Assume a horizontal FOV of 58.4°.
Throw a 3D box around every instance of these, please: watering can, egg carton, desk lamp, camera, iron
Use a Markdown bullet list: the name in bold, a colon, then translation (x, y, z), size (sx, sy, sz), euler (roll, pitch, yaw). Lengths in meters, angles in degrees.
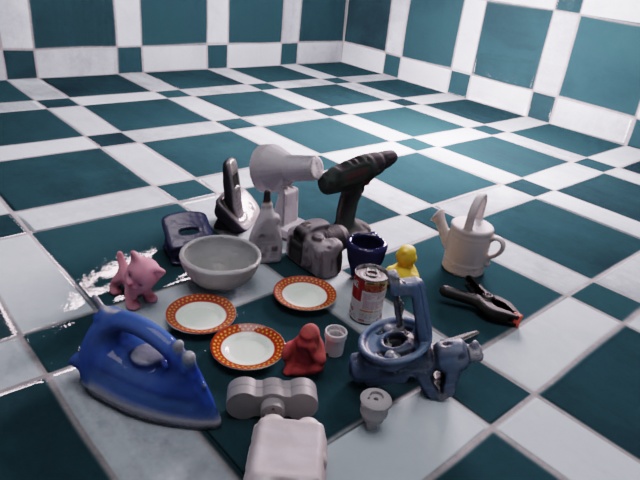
- **watering can**: translation (0.341, -0.020, 1.323), size (0.172, 0.194, 0.101), euler (10, 27, 8)
- **egg carton**: translation (-0.043, 0.297, 0.753), size (0.107, 0.069, 0.150), euler (6, 27, -1)
- **desk lamp**: translation (-0.071, -0.119, 1.404), size (0.202, 0.214, 0.118), euler (21, 30, 26)
- **camera**: translation (0.012, 0.005, 1.304), size (0.137, 0.101, 0.142), euler (-15, 34, -36)
- **iron**: translation (-0.253, 0.178, 0.861), size (0.257, 0.141, 0.119), euler (18, 29, 21)

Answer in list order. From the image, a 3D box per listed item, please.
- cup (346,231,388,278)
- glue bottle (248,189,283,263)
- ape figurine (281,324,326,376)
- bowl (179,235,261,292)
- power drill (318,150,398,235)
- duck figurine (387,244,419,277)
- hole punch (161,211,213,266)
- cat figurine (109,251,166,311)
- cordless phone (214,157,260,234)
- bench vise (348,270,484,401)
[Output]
- **cup**: translation (0.101, 0.038, 1.265), size (0.091, 0.095, 0.118), euler (13, 28, 13)
- **glue bottle**: translation (-0.118, -0.031, 1.265), size (0.078, 0.173, 0.037), euler (-1, 28, -14)
- **ape figurine**: translation (-0.022, 0.181, 0.961), size (0.077, 0.092, 0.076), euler (24, 32, 31)
- **bowl**: translation (-0.205, 0.058, 1.181), size (0.167, 0.075, 0.167), euler (5, 27, -2)
- **power drill**: translation (0.093, -0.118, 1.444), size (0.230, 0.208, 0.075), euler (-14, 33, -35)
- **duck figurine**: translation (0.185, 0.053, 1.264), size (0.077, 0.086, 0.105), euler (17, 29, 19)
- **hole punch**: translation (-0.289, -0.006, 1.270), size (0.109, 0.091, 0.100), euler (-9, 31, -27)
- **cat figurine**: translation (-0.349, 0.064, 1.089), size (0.127, 0.118, 0.067), euler (27, 33, 35)
- **cordless phone**: translation (-0.202, -0.122, 1.413), size (0.094, 0.185, 0.147), euler (9, 27, 6)
- **bench vise**: translation (0.158, 0.145, 0.929), size (0.208, 0.220, 0.121), euler (-2, 28, -15)
